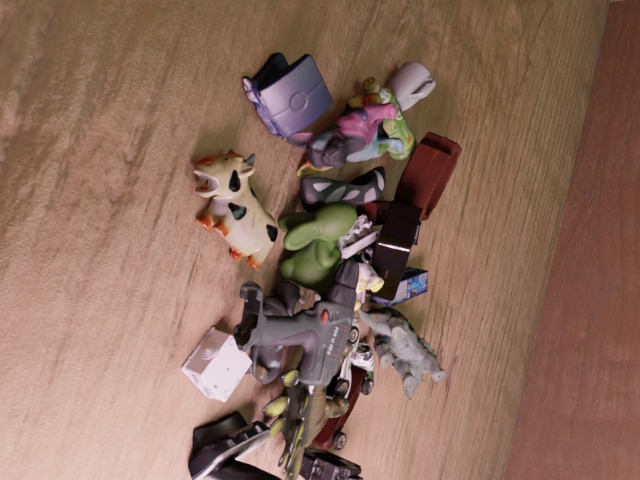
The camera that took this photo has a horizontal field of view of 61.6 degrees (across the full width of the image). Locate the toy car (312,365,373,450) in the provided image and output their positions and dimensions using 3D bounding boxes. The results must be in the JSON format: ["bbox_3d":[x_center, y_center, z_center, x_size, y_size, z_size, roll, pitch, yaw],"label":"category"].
[{"bbox_3d":[0.046,0.372,1.196,0.202,0.089,0.053,-55,137,-32],"label":"toy car"}]

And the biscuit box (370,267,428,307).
[{"bbox_3d":[0.206,0.116,1.372,0.202,0.063,0.059,-10,106,-53],"label":"biscuit box"}]

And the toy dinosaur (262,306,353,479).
[{"bbox_3d":[-0.033,0.338,1.056,0.198,0.105,0.470,-30,130,-50],"label":"toy dinosaur"}]

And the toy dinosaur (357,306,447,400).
[{"bbox_3d":[0.188,0.242,1.327,0.131,0.192,0.404,-33,118,3],"label":"toy dinosaur"}]

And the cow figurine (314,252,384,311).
[{"bbox_3d":[0.044,0.104,1.120,0.167,0.098,0.068,-42,155,13],"label":"cow figurine"}]

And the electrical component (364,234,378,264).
[{"bbox_3d":[0.115,0.018,1.238,0.094,0.021,0.063,-63,167,-68],"label":"electrical component"}]

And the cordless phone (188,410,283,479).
[{"bbox_3d":[-0.114,0.363,0.896,0.146,0.184,0.088,-5,98,-53],"label":"cordless phone"}]

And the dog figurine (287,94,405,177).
[{"bbox_3d":[0.040,-0.201,1.046,0.219,0.192,0.108,-20,122,-12],"label":"dog figurine"}]

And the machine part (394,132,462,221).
[{"bbox_3d":[0.257,-0.151,1.293,0.201,0.087,0.201,-67,164,11],"label":"machine part"}]

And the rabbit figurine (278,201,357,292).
[{"bbox_3d":[-0.002,-0.003,1.006,0.159,0.121,0.170,14,114,-22],"label":"rabbit figurine"}]

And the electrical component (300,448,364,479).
[{"bbox_3d":[0.024,0.499,1.157,0.114,0.134,0.058,28,75,-51],"label":"electrical component"}]

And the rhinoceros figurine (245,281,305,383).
[{"bbox_3d":[-0.083,0.168,0.983,0.112,0.073,0.190,23,80,-52],"label":"rhinoceros figurine"}]

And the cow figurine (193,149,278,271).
[{"bbox_3d":[-0.131,-0.056,0.856,0.127,0.086,0.194,-55,135,-21],"label":"cow figurine"}]

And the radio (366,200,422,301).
[{"bbox_3d":[0.161,0.026,1.188,0.229,0.073,0.131,95,14,-57],"label":"radio"}]

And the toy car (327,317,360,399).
[{"bbox_3d":[0.039,0.255,1.169,0.056,0.074,0.201,11,90,-51],"label":"toy car"}]

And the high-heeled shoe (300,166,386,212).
[{"bbox_3d":[0.048,-0.122,1.092,0.249,0.086,0.145,-52,127,-37],"label":"high-heeled shoe"}]

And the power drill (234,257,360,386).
[{"bbox_3d":[-0.035,0.124,0.912,0.207,0.086,0.232,16,79,-34],"label":"power drill"}]

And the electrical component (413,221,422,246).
[{"bbox_3d":[0.208,-0.028,1.353,0.119,0.048,0.074,14,86,-55],"label":"electrical component"}]

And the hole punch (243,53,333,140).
[{"bbox_3d":[-0.050,-0.246,0.918,0.116,0.092,0.142,-58,142,-22],"label":"hole punch"}]

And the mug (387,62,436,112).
[{"bbox_3d":[0.203,-0.340,1.228,0.107,0.110,0.080,-50,140,-17],"label":"mug"}]
